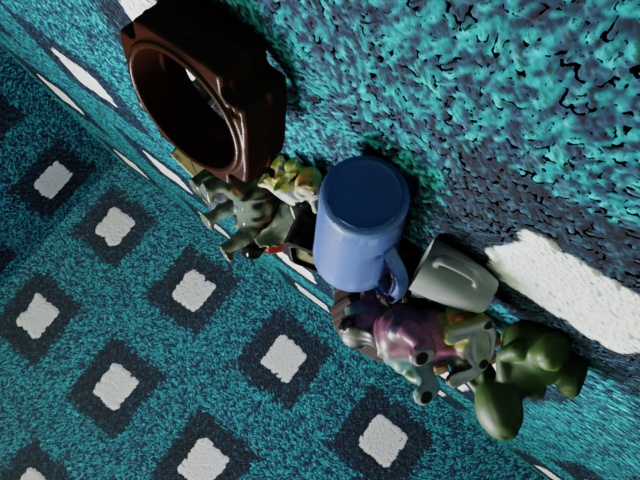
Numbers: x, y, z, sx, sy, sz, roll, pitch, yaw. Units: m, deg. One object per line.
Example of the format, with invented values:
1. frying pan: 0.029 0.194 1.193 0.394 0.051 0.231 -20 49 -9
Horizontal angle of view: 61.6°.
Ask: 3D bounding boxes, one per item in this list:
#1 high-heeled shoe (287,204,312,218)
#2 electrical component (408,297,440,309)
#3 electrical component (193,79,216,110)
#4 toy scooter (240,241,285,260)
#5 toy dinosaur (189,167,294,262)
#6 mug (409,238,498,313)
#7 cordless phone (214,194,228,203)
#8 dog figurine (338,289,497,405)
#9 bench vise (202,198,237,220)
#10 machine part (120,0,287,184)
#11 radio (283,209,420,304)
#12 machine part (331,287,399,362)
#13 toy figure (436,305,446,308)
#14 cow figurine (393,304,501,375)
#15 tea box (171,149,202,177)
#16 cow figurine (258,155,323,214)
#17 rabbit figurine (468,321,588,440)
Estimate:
1. high-heeled shoe: -0.002 -0.003 1.112 0.145 0.086 0.248 38 165 14
2. electrical component: 0.207 0.150 1.126 0.134 0.058 0.114 26 162 48
3. electrical component: -0.192 -0.216 0.841 0.048 0.075 0.119 39 173 -8
4. toy scooter: -0.111 -0.019 1.246 0.135 0.184 0.075 -129 33 -51
5. toy dinosaur: -0.133 -0.092 1.016 0.131 0.192 0.404 50 158 22
6. mug: 0.189 0.051 0.733 0.107 0.081 0.109 26 161 5
7. cordless phone: -0.167 -0.108 1.248 0.184 0.088 0.147 22 -179 -37
8. dog figurine: 0.137 0.132 0.831 0.219 0.191 0.108 43 152 56
9. bench vise: -0.223 -0.084 1.381 0.241 0.129 0.223 44 169 10
10. machine part: -0.143 -0.180 0.667 0.201 0.087 0.201 35 154 14
11. radio: 0.055 0.029 0.926 0.230 0.073 0.131 18 165 12
12. machine part: 0.101 0.138 1.021 0.179 0.179 0.056 41 128 -15
13. toy figure: 0.276 0.184 1.052 0.154 0.058 0.064 41 -154 -27
14. cow figurine: 0.199 0.164 0.927 0.127 0.195 0.085 -114 19 -56
15. tea box: -0.244 -0.172 1.101 0.098 0.068 0.170 46 -177 -20
16. cow figurine: -0.028 -0.083 0.880 0.098 0.068 0.167 37 174 -29
17. rabbit figurine: 0.282 0.207 0.803 0.159 0.170 0.121 24 162 49
